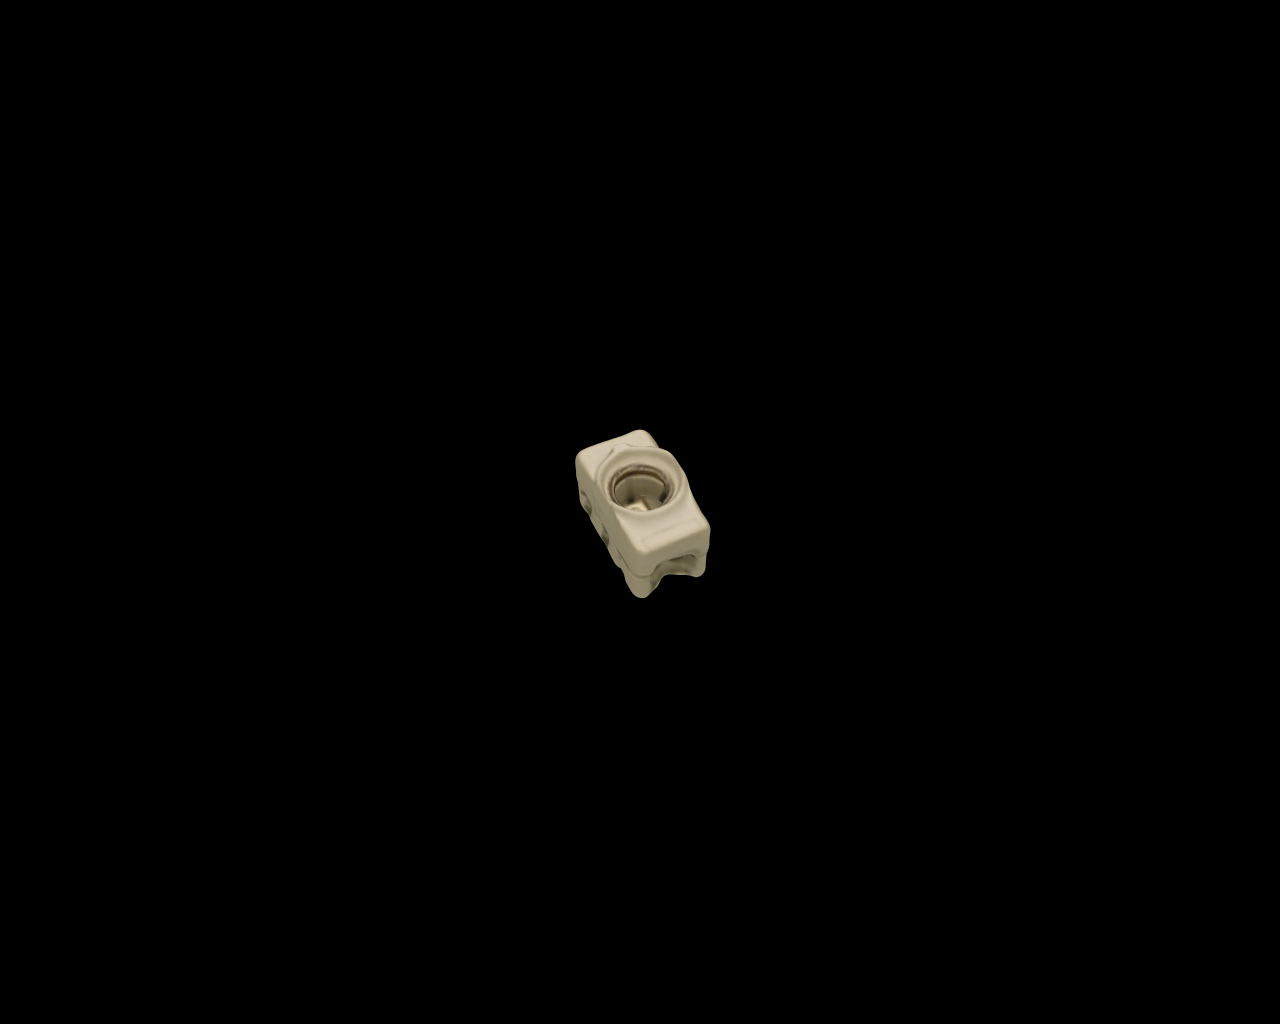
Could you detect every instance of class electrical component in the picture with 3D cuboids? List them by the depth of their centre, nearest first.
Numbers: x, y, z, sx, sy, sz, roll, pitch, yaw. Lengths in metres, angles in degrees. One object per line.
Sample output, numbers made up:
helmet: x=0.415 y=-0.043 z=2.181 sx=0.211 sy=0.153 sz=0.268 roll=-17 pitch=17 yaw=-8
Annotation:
electrical component: x=0.001 y=-0.003 z=0.650 sx=0.050 sy=0.089 sz=0.055 roll=-21 pitch=-36 yaw=-16
